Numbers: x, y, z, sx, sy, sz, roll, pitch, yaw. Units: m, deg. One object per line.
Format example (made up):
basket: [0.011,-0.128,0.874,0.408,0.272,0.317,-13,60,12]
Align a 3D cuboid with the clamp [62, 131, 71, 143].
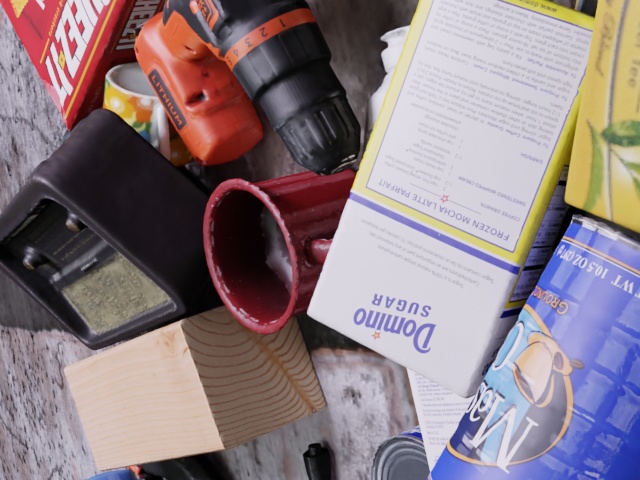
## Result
clamp: [-0.155,-0.044,0.845,0.172,0.039,0.120,-13,102,53]

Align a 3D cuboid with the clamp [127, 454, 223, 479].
clamp: [-0.082,0.220,0.853,0.210,0.036,0.165,37,128,34]

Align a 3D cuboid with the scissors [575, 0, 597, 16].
scissors: [0.122,-0.163,0.466,0.096,0.016,0.202,60,141,15]

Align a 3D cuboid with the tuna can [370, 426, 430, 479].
tuna can: [0.070,0.152,0.634,0.086,0.033,0.086,23,120,46]

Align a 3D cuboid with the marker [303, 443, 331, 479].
marker: [0.006,0.200,0.748,0.020,0.020,0.121,3,105,52]

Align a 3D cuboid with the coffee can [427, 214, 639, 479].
coffee can: [0.117,0.075,0.442,0.103,0.102,0.140,32,96,42]

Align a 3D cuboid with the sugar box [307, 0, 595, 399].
sugar box: [0.067,-0.027,0.492,0.093,0.048,0.176,27,107,27]

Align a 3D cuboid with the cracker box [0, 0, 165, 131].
cracker box: [-0.186,-0.215,0.795,0.214,0.071,0.164,59,142,17]

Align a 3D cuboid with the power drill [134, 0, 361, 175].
power drill: [-0.049,-0.104,0.627,0.184,0.057,0.188,63,160,3]

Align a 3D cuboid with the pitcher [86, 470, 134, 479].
pitcher: [-0.162,0.332,0.916,0.243,0.149,0.145,59,151,25]

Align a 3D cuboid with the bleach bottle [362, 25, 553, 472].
bleach bottle: [0.080,0.011,0.548,0.103,0.067,0.251,-15,88,47]

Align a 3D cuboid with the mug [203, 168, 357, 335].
mug: [-0.004,0.001,0.633,0.117,0.081,0.093,-5,99,53]

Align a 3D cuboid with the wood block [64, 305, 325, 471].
wood block: [-0.100,0.108,0.790,0.207,0.090,0.091,-24,84,52]
